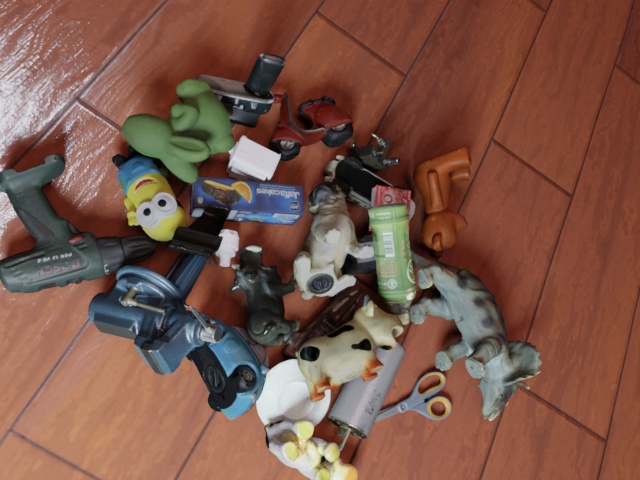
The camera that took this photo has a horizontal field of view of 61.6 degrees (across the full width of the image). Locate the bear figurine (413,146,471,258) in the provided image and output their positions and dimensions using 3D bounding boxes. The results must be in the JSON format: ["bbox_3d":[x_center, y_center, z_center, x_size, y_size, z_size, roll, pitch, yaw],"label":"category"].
[{"bbox_3d":[0.258,-0.071,1.086,0.132,0.120,0.196,-15,71,11],"label":"bear figurine"}]

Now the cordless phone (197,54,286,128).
[{"bbox_3d":[-0.146,-0.289,0.979,0.146,0.184,0.088,8,75,-19],"label":"cordless phone"}]

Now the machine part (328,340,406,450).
[{"bbox_3d":[0.084,0.253,0.944,0.079,0.079,0.243,35,63,-7],"label":"machine part"}]

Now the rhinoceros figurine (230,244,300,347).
[{"bbox_3d":[-0.101,0.093,0.914,0.112,0.073,0.190,16,43,-34],"label":"rhinoceros figurine"}]

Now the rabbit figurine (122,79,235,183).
[{"bbox_3d":[-0.244,-0.174,0.916,0.170,0.121,0.159,-21,70,-37],"label":"rabbit figurine"}]

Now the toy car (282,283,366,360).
[{"bbox_3d":[0.015,0.150,0.969,0.202,0.053,0.089,-41,87,-26],"label":"toy car"}]

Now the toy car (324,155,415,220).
[{"bbox_3d":[0.100,-0.097,1.081,0.202,0.056,0.073,30,71,-8],"label":"toy car"}]

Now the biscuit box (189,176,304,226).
[{"bbox_3d":[-0.132,-0.070,0.980,0.203,0.059,0.063,3,71,-20],"label":"biscuit box"}]

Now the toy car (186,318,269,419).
[{"bbox_3d":[-0.140,0.198,0.874,0.103,0.109,0.162,-16,66,-50],"label":"toy car"}]

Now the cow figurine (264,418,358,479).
[{"bbox_3d":[-0.017,0.354,0.875,0.167,0.098,0.068,47,57,-22],"label":"cow figurine"}]

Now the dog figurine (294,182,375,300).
[{"bbox_3d":[0.002,-0.003,0.995,0.121,0.172,0.191,38,18,-31],"label":"dog figurine"}]

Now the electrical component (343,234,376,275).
[{"bbox_3d":[0.099,0.028,1.043,0.119,0.048,0.075,-5,75,-21],"label":"electrical component"}]

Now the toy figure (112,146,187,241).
[{"bbox_3d":[-0.283,-0.078,0.902,0.082,0.089,0.180,-44,60,12],"label":"toy figure"}]

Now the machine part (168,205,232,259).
[{"bbox_3d":[-0.188,-0.014,0.870,0.084,0.039,0.139,8,28,8],"label":"machine part"}]

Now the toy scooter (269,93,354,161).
[{"bbox_3d":[-0.028,-0.241,1.071,0.184,0.075,0.135,-20,80,-21],"label":"toy scooter"}]

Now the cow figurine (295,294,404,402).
[{"bbox_3d":[0.052,0.175,0.903,0.195,0.085,0.127,-19,64,-18],"label":"cow figurine"}]

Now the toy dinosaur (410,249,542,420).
[{"bbox_3d":[0.289,0.143,1.044,0.192,0.131,0.405,-10,72,-36],"label":"toy dinosaur"}]

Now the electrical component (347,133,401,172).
[{"bbox_3d":[0.104,-0.175,1.088,0.078,0.102,0.045,26,70,-36],"label":"electrical component"}]

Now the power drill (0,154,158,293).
[{"bbox_3d":[-0.405,-0.028,0.859,0.232,0.086,0.207,-24,90,-23],"label":"power drill"}]

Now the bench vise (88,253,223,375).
[{"bbox_3d":[-0.229,0.079,0.836,0.241,0.224,0.128,-65,144,-40],"label":"bench vise"}]
